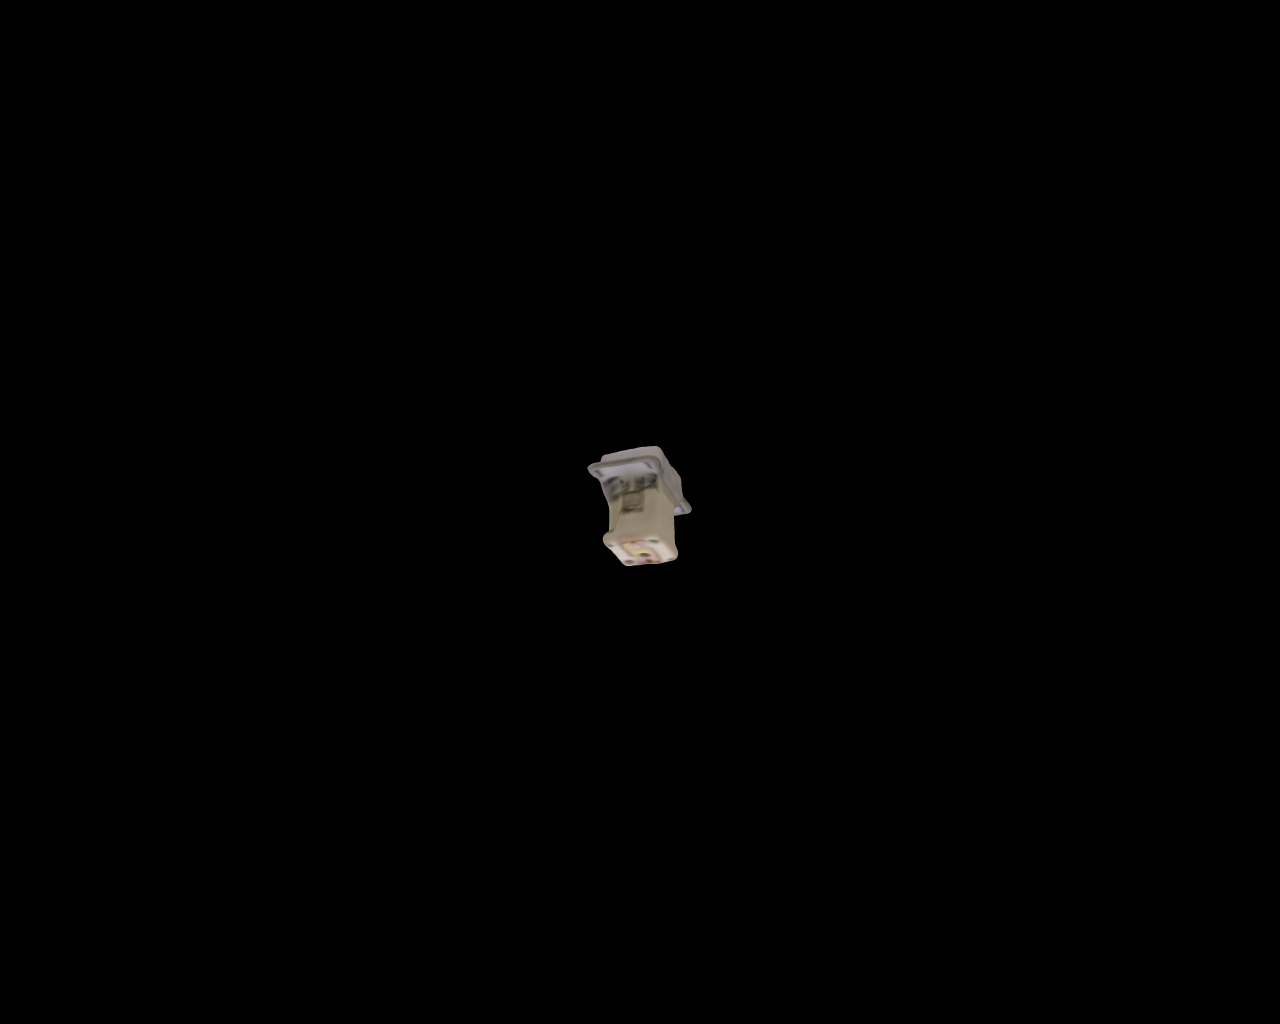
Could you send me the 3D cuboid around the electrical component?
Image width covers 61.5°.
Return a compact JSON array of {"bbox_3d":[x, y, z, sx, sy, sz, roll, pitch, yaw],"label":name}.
[{"bbox_3d":[0.001,-0.003,0.650,0.042,0.064,0.081,-8,-26,18],"label":"electrical component"}]
